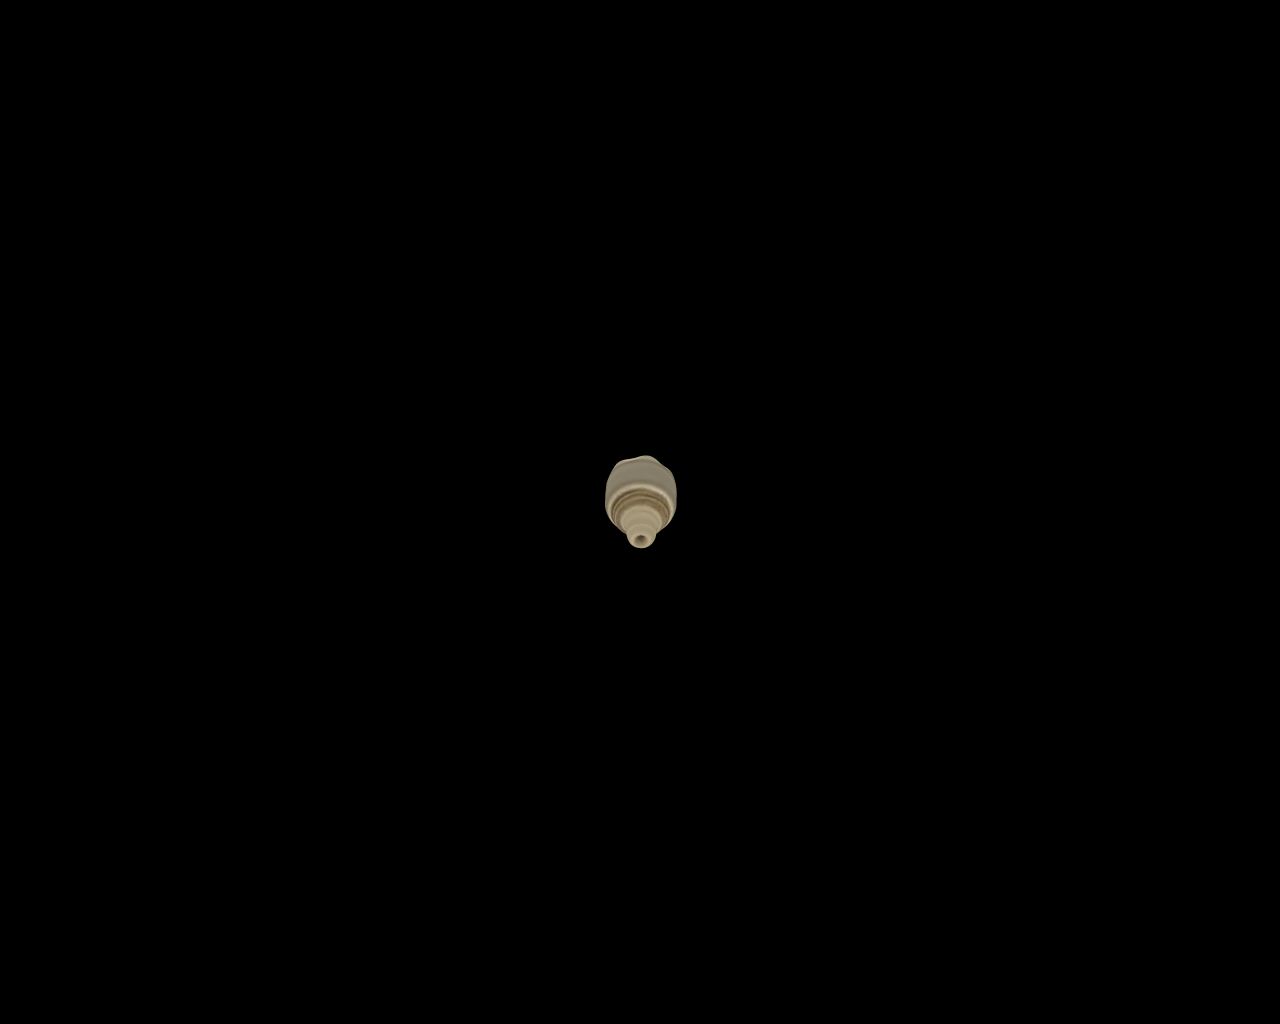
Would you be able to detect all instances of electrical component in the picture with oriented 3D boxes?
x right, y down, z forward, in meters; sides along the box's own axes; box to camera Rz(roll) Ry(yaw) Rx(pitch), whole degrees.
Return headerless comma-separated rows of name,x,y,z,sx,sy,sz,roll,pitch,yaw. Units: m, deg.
electrical component,0.001,-0.003,0.650,0.043,0.043,0.062,0,40,0
